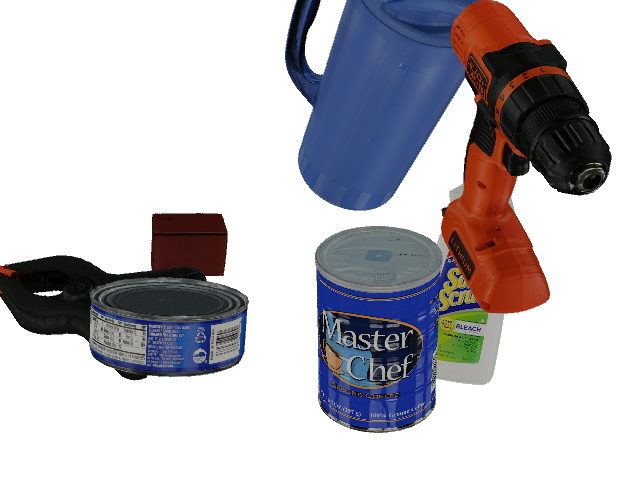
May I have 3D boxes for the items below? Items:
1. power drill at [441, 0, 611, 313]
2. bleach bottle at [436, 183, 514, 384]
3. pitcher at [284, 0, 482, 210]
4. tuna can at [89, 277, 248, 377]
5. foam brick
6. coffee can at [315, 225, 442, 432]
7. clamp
[{"bbox_3d":[0.131,-0.042,0.712,0.057,0.188,0.184,-8,42,-10],"label":"power drill"},{"bbox_3d":[0.164,0.034,1.215,0.103,0.251,0.068,8,15,15],"label":"bleach bottle"},{"bbox_3d":[0.050,-0.146,1.010,0.144,0.149,0.243,-14,-32,-30],"label":"pitcher"},{"bbox_3d":[-0.083,0.046,0.583,0.086,0.034,0.086,4,11,-1],"label":"tuna can"},{"bbox_3d":[-0.141,0.004,1.135,0.078,0.051,0.053,0,25,-10],"label":"foam brick"},{"bbox_3d":[0.048,0.073,0.887,0.103,0.140,0.103,-1,27,0],"label":"coffee can"},{"bbox_3d":[-0.180,0.044,0.862,0.172,0.039,0.120,20,39,21],"label":"clamp"}]
